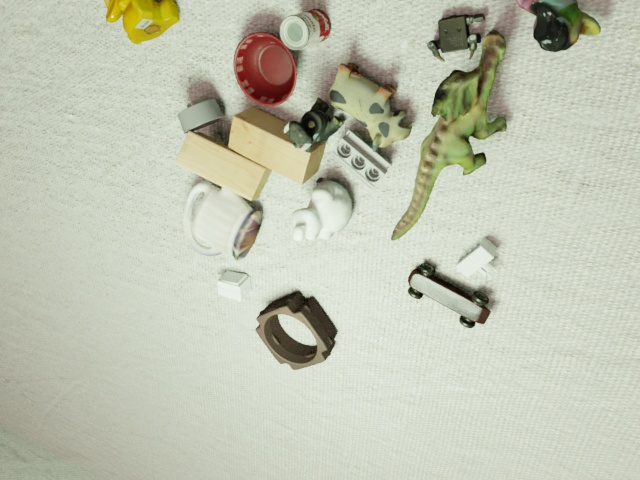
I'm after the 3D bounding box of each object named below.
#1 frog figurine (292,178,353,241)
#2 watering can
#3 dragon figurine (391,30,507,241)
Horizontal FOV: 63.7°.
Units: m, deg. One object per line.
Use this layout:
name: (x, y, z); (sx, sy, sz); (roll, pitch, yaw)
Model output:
frog figurine: (0.004, -0.060, 1.201); (0.123, 0.162, 0.134); (19, 124, 16)
watering can: (-0.252, -0.089, 1.368); (0.225, 0.105, 0.341); (29, 117, 11)
dragon figurine: (0.225, -0.201, 0.919); (0.123, 0.414, 0.238); (27, 167, 30)
